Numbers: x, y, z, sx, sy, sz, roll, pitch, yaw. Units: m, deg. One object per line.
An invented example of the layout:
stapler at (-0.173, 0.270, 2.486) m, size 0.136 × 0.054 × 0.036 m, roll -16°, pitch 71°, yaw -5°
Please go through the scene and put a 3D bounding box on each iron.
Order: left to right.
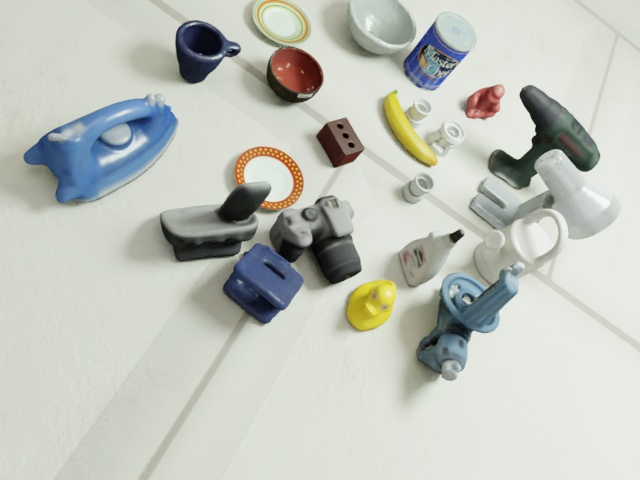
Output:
iron at (-0.312, -0.169, 0.882) m, size 0.118 × 0.141 × 0.259 m, roll 49°, pitch 57°, yaw 3°

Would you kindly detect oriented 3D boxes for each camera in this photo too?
camera at (0.009, 0.003, 0.972) m, size 0.143 × 0.100 × 0.137 m, roll -16°, pitch 74°, yaw -30°

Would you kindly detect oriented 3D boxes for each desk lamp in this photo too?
desk lamp at (0.452, -0.079, 1.148) m, size 0.203 × 0.213 × 0.118 m, roll 37°, pitch 57°, yaw -5°

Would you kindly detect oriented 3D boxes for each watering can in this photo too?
watering can at (0.385, 0.012, 1.086) m, size 0.173 × 0.193 × 0.101 m, roll -20°, pitch 76°, yaw -31°

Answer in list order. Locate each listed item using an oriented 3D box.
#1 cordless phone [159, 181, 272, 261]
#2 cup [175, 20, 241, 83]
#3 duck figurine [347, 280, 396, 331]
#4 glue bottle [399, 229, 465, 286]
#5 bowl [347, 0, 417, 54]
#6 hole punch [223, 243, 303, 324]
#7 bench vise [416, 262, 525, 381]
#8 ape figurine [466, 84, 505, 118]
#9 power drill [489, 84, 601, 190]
cordless phone at (-0.157, -0.045, 0.868) m, size 0.148 × 0.184 × 0.094 m, roll -11°, pitch 71°, yaw -28°
cup at (-0.208, -0.330, 1.035) m, size 0.118 × 0.094 × 0.091 m, roll -3°, pitch 68°, yaw -26°
duck figurine at (0.101, 0.101, 0.977) m, size 0.077 × 0.086 × 0.105 m, roll 48°, pitch 57°, yaw 3°
glue bottle at (0.201, 0.019, 1.010) m, size 0.037 × 0.173 × 0.078 m, roll -8°, pitch 70°, yaw -27°
bowl at (0.125, -0.471, 1.268) m, size 0.168 × 0.074 × 0.167 m, roll 10°, pitch 63°, yaw -20°
hole punch at (-0.085, 0.060, 0.908) m, size 0.109 × 0.091 × 0.101 m, roll 39°, pitch 57°, yaw -3°
bench vise at (0.264, 0.133, 0.957) m, size 0.122 × 0.219 × 0.207 m, roll 14°, pitch 61°, yaw -18°
ape figurine at (0.383, -0.321, 1.305) m, size 0.078 × 0.092 × 0.076 m, roll 34°, pitch 57°, yaw -6°
power drill at (0.460, -0.203, 1.214) m, size 0.230 × 0.208 × 0.076 m, roll 31°, pitch 57°, yaw -8°
